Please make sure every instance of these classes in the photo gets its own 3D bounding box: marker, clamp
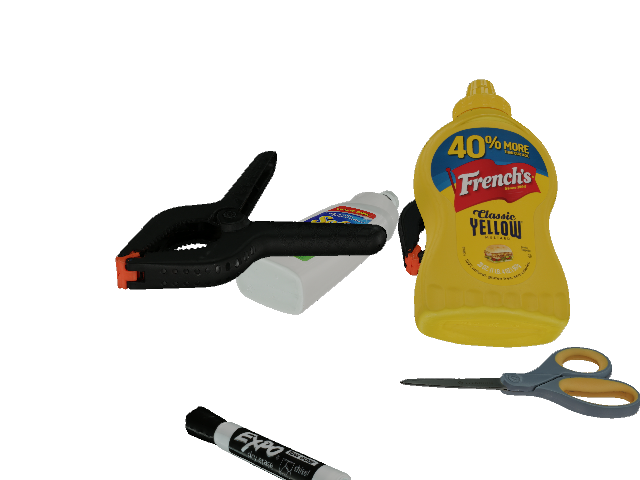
[{"bbox_3d":[-0.034,0.123,0.621,0.121,0.020,0.020,16,10,38],"label":"marker"},{"bbox_3d":[0.124,-0.037,1.088,0.120,0.039,0.171,28,53,30],"label":"clamp"},{"bbox_3d":[-0.075,-0.012,0.868,0.209,0.036,0.165,-17,38,-26],"label":"clamp"}]

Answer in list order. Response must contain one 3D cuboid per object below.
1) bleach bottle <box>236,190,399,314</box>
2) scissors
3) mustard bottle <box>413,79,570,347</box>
[{"bbox_3d":[0.012,-0.002,1.299,0.103,0.068,0.250,20,36,29],"label":"bleach bottle"},{"bbox_3d":[0.172,0.113,0.919,0.202,0.016,0.096,10,28,5],"label":"scissors"},{"bbox_3d":[0.111,-0.026,0.716,0.096,0.191,0.058,3,-29,-2],"label":"mustard bottle"}]
